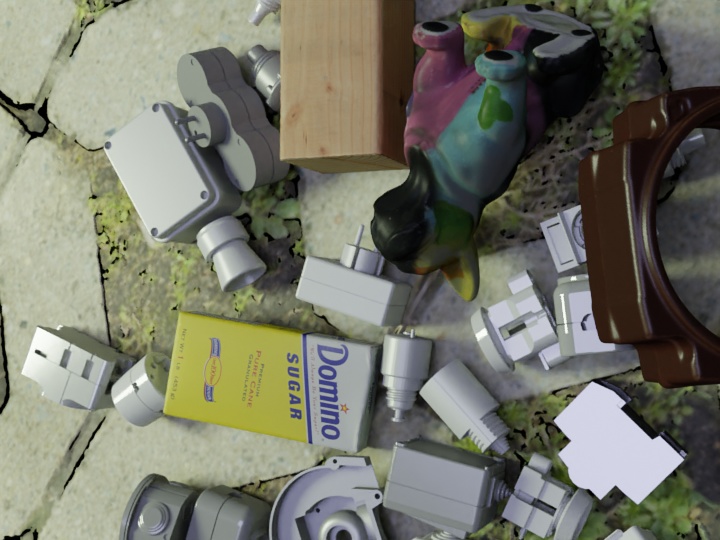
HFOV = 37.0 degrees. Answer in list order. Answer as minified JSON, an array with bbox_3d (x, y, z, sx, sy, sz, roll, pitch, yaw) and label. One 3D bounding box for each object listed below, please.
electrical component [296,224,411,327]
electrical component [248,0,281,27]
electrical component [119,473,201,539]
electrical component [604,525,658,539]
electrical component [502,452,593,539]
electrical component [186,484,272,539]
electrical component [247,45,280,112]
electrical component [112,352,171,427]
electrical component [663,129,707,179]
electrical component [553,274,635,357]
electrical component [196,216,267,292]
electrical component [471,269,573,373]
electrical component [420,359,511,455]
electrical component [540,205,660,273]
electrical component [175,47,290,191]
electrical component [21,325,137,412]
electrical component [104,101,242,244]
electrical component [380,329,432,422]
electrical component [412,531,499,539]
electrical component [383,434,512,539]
[{"bbox_3d":[0.000,0.000,0.911,0.083,0.047,0.075,18,94,21],"label":"electrical component"},{"bbox_3d":[-0.078,-0.245,0.959,0.035,0.035,0.061,43,105,17],"label":"electrical component"},{"bbox_3d":[-0.175,0.224,0.953,0.051,0.080,0.080,12,92,16],"label":"electrical component"},{"bbox_3d":[0.187,0.255,0.819,0.121,0.079,0.063,-43,52,14],"label":"electrical component"},{"bbox_3d":[0.149,0.186,0.846,0.055,0.048,0.066,25,93,23],"label":"electrical component"},{"bbox_3d":[-0.116,0.244,0.942,0.059,0.054,0.095,17,94,21],"label":"electrical component"},{"bbox_3d":[-0.075,-0.174,0.950,0.048,0.048,0.062,-48,67,13],"label":"electrical component"},{"bbox_3d":[-0.192,0.110,0.978,0.047,0.055,0.055,-36,76,20],"label":"electrical component"},{"bbox_3d":[0.234,-0.093,0.828,0.062,0.043,0.043,-20,81,18],"label":"electrical component"},{"bbox_3d":[0.181,0.033,0.814,0.054,0.095,0.059,-8,85,20],"label":"electrical component"},{"bbox_3d":[-0.115,-0.014,0.958,0.045,0.045,0.055,-35,76,16],"label":"electrical component"},{"bbox_3d":[0.125,0.047,0.856,0.057,0.058,0.078,-28,78,15],"label":"electrical component"},{"bbox_3d":[0.091,0.116,0.874,0.043,0.043,0.081,-46,73,13],"label":"electrical component"},{"bbox_3d":[0.187,-0.031,0.832,0.081,0.064,0.042,-21,82,19],"label":"electrical component"},{"bbox_3d":[-0.126,-0.130,0.943,0.138,0.074,0.052,59,144,13],"label":"electrical component"},{"bbox_3d":[-0.265,0.094,1.008,0.089,0.050,0.055,22,96,21],"label":"electrical component"},{"bbox_3d":[-0.171,-0.087,0.976,0.078,0.057,0.113,-34,77,16],"label":"electrical component"},{"bbox_3d":[0.037,0.087,0.897,0.040,0.040,0.078,7,90,21],"label":"electrical component"},{"bbox_3d":[0.084,0.264,0.867,0.100,0.048,0.099,8,91,21],"label":"electrical component"},{"bbox_3d":[0.074,0.177,0.868,0.096,0.062,0.061,12,92,21],"label":"electrical component"}]
